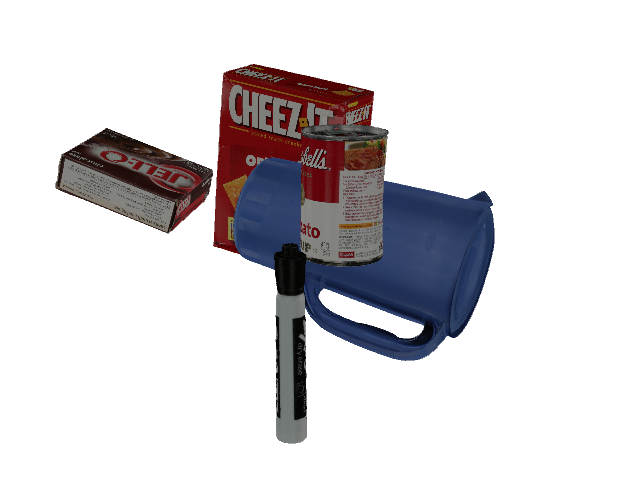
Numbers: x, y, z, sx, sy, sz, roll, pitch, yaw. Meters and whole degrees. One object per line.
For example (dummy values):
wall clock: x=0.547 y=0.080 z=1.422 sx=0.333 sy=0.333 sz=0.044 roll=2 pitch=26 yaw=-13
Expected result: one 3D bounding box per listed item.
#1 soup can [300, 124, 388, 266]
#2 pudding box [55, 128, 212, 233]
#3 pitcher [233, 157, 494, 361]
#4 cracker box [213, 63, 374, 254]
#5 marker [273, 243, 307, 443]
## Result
soup can: x=0.018 y=-0.037 z=0.841 sx=0.068 sy=0.102 sz=0.068 roll=1 pitch=14 yaw=0
pudding box: x=-0.163 y=-0.054 z=0.946 sx=0.113 sy=0.039 sz=0.090 roll=20 pitch=23 yaw=7
pitcher: x=0.038 y=0.007 z=1.037 sx=0.243 sy=0.145 sz=0.149 roll=16 pitch=22 yaw=20
cracker box: x=-0.035 y=-0.077 z=1.214 sx=0.164 sy=0.214 sz=0.072 roll=17 pitch=25 yaw=26
marker: x=-0.017 y=0.061 z=0.626 sx=0.020 sy=0.121 sz=0.020 roll=0 pitch=16 yaw=0
